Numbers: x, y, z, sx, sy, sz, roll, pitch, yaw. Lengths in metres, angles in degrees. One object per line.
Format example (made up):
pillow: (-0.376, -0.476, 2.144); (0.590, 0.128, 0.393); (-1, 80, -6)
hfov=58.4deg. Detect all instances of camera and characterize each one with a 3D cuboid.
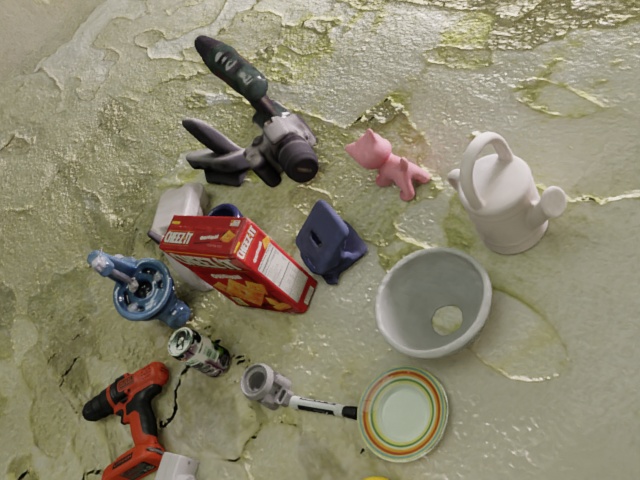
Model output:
camera: (-0.071, -0.168, 1.125); (0.143, 0.101, 0.136); (-38, 47, 6)

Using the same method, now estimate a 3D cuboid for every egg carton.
egg carton: (-0.295, -0.051, 1.215); (0.107, 0.070, 0.150); (-14, 53, 26)

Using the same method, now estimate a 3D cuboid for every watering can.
watering can: (0.247, -0.068, 0.777); (0.172, 0.195, 0.101); (1, 61, 34)

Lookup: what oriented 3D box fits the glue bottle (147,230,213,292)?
glue bottle: (-0.257, 0.028, 1.063); (0.037, 0.174, 0.078); (-13, 54, 26)

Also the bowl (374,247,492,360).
bowl: (0.165, 0.098, 0.802); (0.167, 0.075, 0.167); (-17, 52, 24)

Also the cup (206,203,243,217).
cup: (-0.168, 0.003, 1.076); (0.091, 0.095, 0.118); (-6, 57, 31)

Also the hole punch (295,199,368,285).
hole punch: (0.009, 0.003, 0.959); (0.101, 0.091, 0.108); (-41, 46, 3)

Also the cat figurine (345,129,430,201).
cat figurine: (0.109, -0.138, 0.971); (0.067, 0.118, 0.127); (-51, 47, -7)

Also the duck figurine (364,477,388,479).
duck figurine: (0.056, 0.329, 0.708); (0.104, 0.086, 0.077); (-18, 51, 23)

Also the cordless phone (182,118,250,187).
cordless phone: (-0.237, -0.201, 1.199); (0.147, 0.186, 0.094); (6, 63, 36)

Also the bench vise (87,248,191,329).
bench vise: (-0.366, 0.078, 1.070); (0.206, 0.220, 0.121); (9, 66, 38)

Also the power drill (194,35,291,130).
power drill: (-0.160, -0.328, 1.218); (0.075, 0.209, 0.228); (-46, 46, -2)
